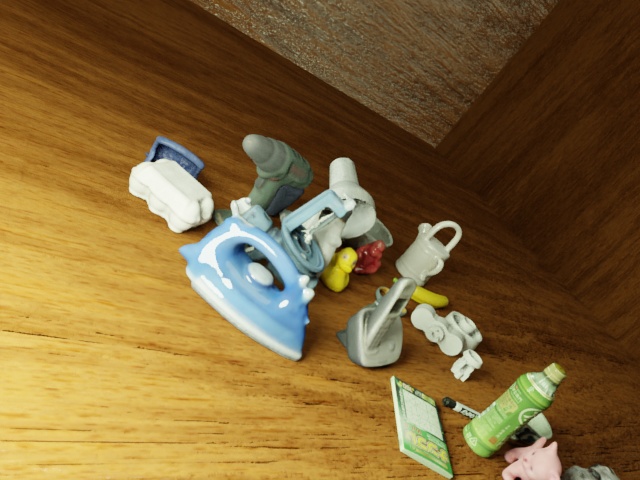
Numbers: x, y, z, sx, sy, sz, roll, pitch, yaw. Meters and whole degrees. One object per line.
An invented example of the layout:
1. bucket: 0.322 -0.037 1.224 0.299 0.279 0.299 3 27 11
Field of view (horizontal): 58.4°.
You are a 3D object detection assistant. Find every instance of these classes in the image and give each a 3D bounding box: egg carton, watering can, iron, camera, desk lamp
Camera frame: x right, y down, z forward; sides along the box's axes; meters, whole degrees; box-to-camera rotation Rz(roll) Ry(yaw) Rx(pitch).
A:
1. egg carton: -0.263 -0.081 1.024 0.150 0.069 0.107 41 22 4
2. watering can: 0.298 0.020 1.550 0.101 0.194 0.172 15 32 -45
3. iron: -0.091 0.062 0.919 0.258 0.141 0.119 41 22 5
4. camera: 0.546 0.514 1.108 0.144 0.100 0.136 23 27 -35
5. desk lamp: 0.016 -0.065 1.241 0.118 0.213 0.203 26 25 -30

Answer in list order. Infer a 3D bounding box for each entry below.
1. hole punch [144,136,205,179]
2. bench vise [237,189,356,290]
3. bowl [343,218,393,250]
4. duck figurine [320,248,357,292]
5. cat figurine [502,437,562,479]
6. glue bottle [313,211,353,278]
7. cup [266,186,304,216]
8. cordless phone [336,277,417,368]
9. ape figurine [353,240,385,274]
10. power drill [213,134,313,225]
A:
1. hole punch: -0.281 -0.158 1.115 0.109 0.091 0.101 32 23 -18
2. bench vise: -0.050 -0.019 1.038 0.208 0.219 0.121 28 24 -25
3. bowl: 0.103 -0.019 1.476 0.168 0.074 0.167 33 22 -15
4. duck figurine: 0.046 0.051 1.233 0.078 0.086 0.104 32 23 -17
5. cat figurine: 0.401 0.411 1.056 0.067 0.117 0.128 41 22 6
6. glue bottle: 0.011 0.004 1.151 0.037 0.173 0.078 16 31 -45
7. cup: -0.094 -0.107 1.308 0.092 0.095 0.118 38 22 -2
8. cordless phone: 0.134 0.146 1.055 0.148 0.185 0.094 7 38 -54
9. ape figurine: 0.119 0.037 1.370 0.078 0.092 0.076 34 22 -13
10. power drill: -0.115 -0.104 1.114 0.075 0.208 0.230 48 23 21
